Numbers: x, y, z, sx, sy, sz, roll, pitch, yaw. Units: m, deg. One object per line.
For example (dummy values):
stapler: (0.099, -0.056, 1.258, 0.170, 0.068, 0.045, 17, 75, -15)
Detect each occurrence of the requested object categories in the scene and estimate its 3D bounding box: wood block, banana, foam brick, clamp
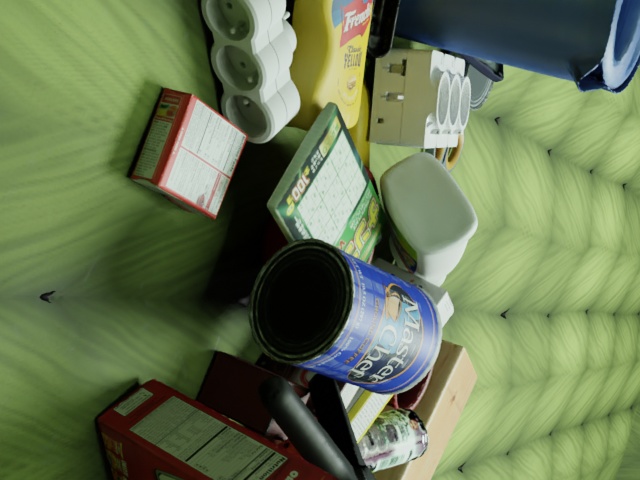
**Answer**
wood block: (0.098, 0.220, 1.256, 0.206, 0.090, 0.090, -61, 149, -21)
banana: (0.037, -0.072, 1.034, 0.069, 0.037, 0.198, -38, 136, -46)
foam brick: (-0.058, 0.138, 0.940, 0.053, 0.078, 0.051, 35, 77, -61)
clamp: (0.020, 0.193, 0.843, 0.036, 0.210, 0.164, -31, 161, 11)
clamp: (0.065, -0.250, 0.944, 0.120, 0.039, 0.171, 127, -28, -58)

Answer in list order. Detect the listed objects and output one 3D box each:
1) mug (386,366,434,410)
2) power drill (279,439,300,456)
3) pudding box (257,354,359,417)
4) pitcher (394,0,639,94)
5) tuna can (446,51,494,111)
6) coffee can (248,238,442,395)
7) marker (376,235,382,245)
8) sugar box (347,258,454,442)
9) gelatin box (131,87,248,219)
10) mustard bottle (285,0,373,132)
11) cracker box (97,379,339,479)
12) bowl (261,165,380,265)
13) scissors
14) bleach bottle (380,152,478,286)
mug: (0.064, 0.132, 1.152, 0.117, 0.082, 0.093, 23, 85, -62)
power drill: (-0.025, 0.285, 0.938, 0.057, 0.184, 0.188, -7, 154, -43)
pudding box: (-0.004, 0.118, 1.012, 0.113, 0.090, 0.039, -58, 150, -26)
pitcher: (0.183, -0.231, 0.988, 0.149, 0.243, 0.145, -24, 126, -55)
tuna can: (0.169, -0.192, 1.210, 0.086, 0.034, 0.086, -37, 136, -47)
coffee can: (0.023, 0.067, 0.888, 0.140, 0.103, 0.103, 26, 82, -50)
marker: (0.026, 0.027, 1.091, 0.121, 0.020, 0.020, -46, 142, -40)
sugar box: (0.047, 0.109, 1.062, 0.176, 0.093, 0.048, -49, 142, -18)
gelatin box: (-0.098, -0.064, 0.806, 0.089, 0.030, 0.073, 33, 75, -61)
mustard bottle: (0.011, -0.191, 0.900, 0.096, 0.058, 0.192, -22, 123, -59)
cracker box: (-0.065, 0.220, 0.825, 0.072, 0.214, 0.164, -38, 137, -39)
bowl: (-0.006, 0.001, 0.979, 0.161, 0.055, 0.162, -37, 136, -48)
scissors: (0.128, -0.056, 1.233, 0.096, 0.016, 0.202, 2, 104, -61)
bleach bottle: (0.108, 0.003, 1.093, 0.068, 0.102, 0.251, -29, 161, -5)
